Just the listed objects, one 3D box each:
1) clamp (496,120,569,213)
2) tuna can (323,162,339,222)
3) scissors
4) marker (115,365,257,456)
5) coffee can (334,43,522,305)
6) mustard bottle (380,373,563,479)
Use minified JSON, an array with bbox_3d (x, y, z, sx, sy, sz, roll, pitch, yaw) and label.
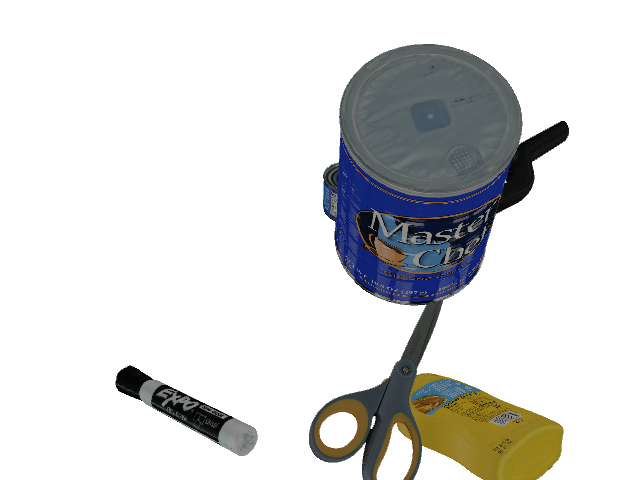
[{"bbox_3d":[0.191,-0.096,1.167,0.120,0.039,0.171,22,49,18],"label":"clamp"},{"bbox_3d":[0.045,-0.041,0.935,0.086,0.034,0.086,1,26,-1],"label":"tuna can"},{"bbox_3d":[0.047,0.108,0.848,0.096,0.201,0.016,12,-37,-3],"label":"scissors"},{"bbox_3d":[-0.088,0.105,0.671,0.121,0.020,0.020,18,12,40],"label":"marker"},{"bbox_3d":[0.061,-0.036,0.656,0.103,0.103,0.140,0,-29,-1],"label":"coffee can"},{"bbox_3d":[0.131,0.173,1.031,0.096,0.058,0.192,-17,25,-39],"label":"mustard bottle"}]
